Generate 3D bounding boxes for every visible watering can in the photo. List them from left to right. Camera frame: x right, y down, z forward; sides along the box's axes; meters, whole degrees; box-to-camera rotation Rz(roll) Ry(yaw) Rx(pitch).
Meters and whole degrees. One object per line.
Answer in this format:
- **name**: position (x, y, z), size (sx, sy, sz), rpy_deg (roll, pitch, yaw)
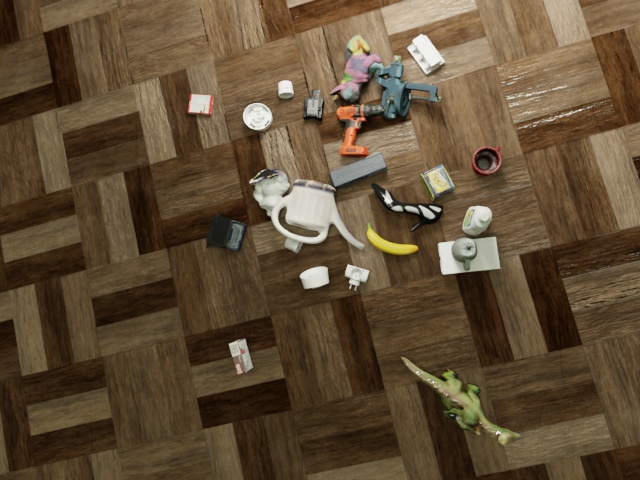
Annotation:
- **watering can**: position (0.006, -0.092, 1.819), size (0.347, 0.103, 0.225), rpy_deg (12, 84, -4)

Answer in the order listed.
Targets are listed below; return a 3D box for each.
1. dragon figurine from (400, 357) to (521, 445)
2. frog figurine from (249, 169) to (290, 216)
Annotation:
- **dragon figurine**: position (0.427, 0.512, 1.619), size (0.411, 0.243, 0.122), rpy_deg (28, 95, 8)
- **frog figurine**: position (-0.171, -0.173, 1.864), size (0.137, 0.125, 0.156), rpy_deg (-23, 118, -3)
